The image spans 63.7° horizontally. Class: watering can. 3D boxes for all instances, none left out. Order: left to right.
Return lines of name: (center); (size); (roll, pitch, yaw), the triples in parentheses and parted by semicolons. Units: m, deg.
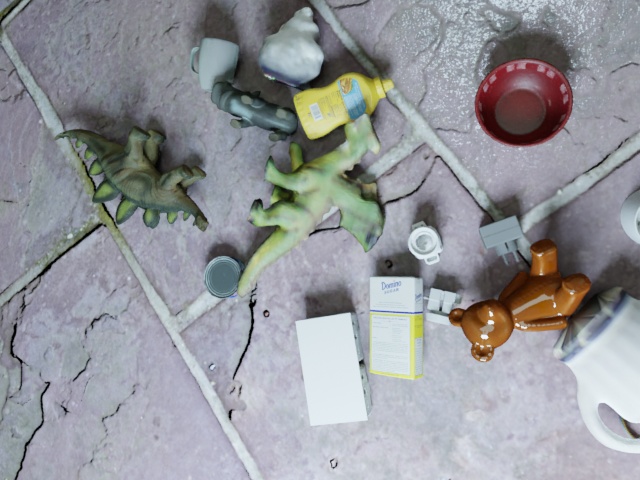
watering can: (0.522, 0.160, 0.797); (0.226, 0.103, 0.346); (43, 96, 18)

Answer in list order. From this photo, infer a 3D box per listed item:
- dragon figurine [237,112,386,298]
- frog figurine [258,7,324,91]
dragon figurine: (0.003, -0.050, 0.986); (0.243, 0.123, 0.408); (18, 98, 9)
frog figurine: (-0.049, -0.389, 1.029); (0.139, 0.122, 0.158); (27, 104, 36)
